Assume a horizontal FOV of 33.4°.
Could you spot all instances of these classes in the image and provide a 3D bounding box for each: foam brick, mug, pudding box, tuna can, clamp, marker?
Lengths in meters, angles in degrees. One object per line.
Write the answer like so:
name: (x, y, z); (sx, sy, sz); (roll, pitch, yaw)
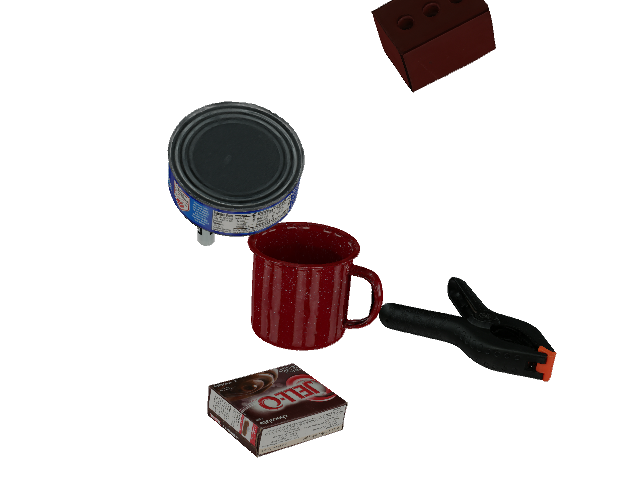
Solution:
foam brick: (0.089, -0.163, 0.830); (0.078, 0.053, 0.051); (-28, -32, -1)
mug: (-0.005, 0.041, 0.890); (0.117, 0.081, 0.093); (10, 24, 13)
pudding box: (-0.044, 0.168, 1.071); (0.113, 0.039, 0.090); (-12, 28, -38)
tuna can: (-0.054, -0.045, 0.681); (0.086, 0.086, 0.034); (0, -33, -9)
clamp: (0.155, 0.082, 1.028); (0.172, 0.039, 0.120); (24, 36, 30)
marker: (-0.122, -0.044, 1.135); (0.020, 0.121, 0.020); (3, 43, -3)
